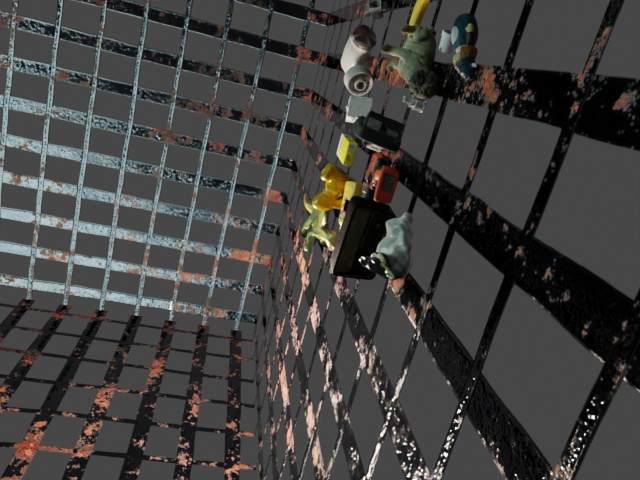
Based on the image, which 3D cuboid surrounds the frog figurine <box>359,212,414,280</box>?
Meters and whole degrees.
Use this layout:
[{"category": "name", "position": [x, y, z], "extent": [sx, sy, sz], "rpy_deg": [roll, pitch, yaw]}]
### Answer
[{"category": "frog figurine", "position": [0.190, 0.017, 1.265], "extent": [0.161, 0.123, 0.135], "rpy_deg": [-45, -10, -22]}]

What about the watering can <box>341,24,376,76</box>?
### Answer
[{"category": "watering can", "position": [0.147, -0.780, 2.105], "extent": [0.104, 0.356, 0.219], "rpy_deg": [12, -39, -13]}]

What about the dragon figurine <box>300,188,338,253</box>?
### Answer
[{"category": "dragon figurine", "position": [0.006, -0.104, 2.061], "extent": [0.122, 0.420, 0.237], "rpy_deg": [4, -41, -23]}]
